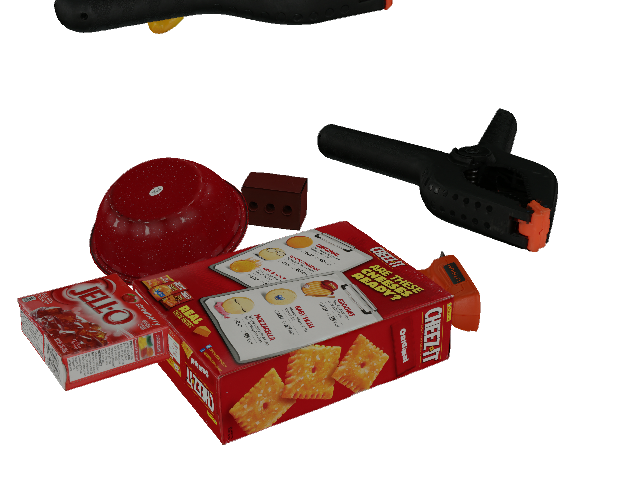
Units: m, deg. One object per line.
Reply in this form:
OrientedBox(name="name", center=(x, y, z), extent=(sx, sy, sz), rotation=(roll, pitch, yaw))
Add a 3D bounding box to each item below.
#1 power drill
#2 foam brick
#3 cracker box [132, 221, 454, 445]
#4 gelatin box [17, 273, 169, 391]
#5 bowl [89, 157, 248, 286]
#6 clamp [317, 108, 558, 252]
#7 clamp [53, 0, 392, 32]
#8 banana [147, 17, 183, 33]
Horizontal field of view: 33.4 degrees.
OrientedBox(name="power drill", center=(0.074, 0.072, 1.158), extent=(0.187, 0.057, 0.184), rotation=(-4, 28, -9))
OrientedBox(name="foam brick", center=(-0.058, -0.050, 1.347), extent=(0.078, 0.053, 0.051), rotation=(6, 28, 9))
OrientedBox(name="cracker box", center=(-0.024, 0.068, 0.879), extent=(0.213, 0.072, 0.164), rotation=(-16, 32, -27))
OrientedBox(name="gelatin box", center=(-0.151, 0.057, 0.707), extent=(0.073, 0.030, 0.089), rotation=(-15, 30, -28))
OrientedBox(name="bowl", center=(-0.153, -0.030, 1.037), extent=(0.162, 0.162, 0.055), rotation=(0, -44, 12))
OrientedBox(name="clamp", center=(0.094, -0.048, 0.754), extent=(0.164, 0.036, 0.210), rotation=(-5, 26, -11))
OrientedBox(name="clamp", center=(-0.050, -0.134, 0.553), extent=(0.171, 0.039, 0.120), rotation=(6, 42, 12))
OrientedBox(name="banana", center=(-0.100, -0.234, 1.004), extent=(0.197, 0.070, 0.037), rotation=(-22, -28, -46))
